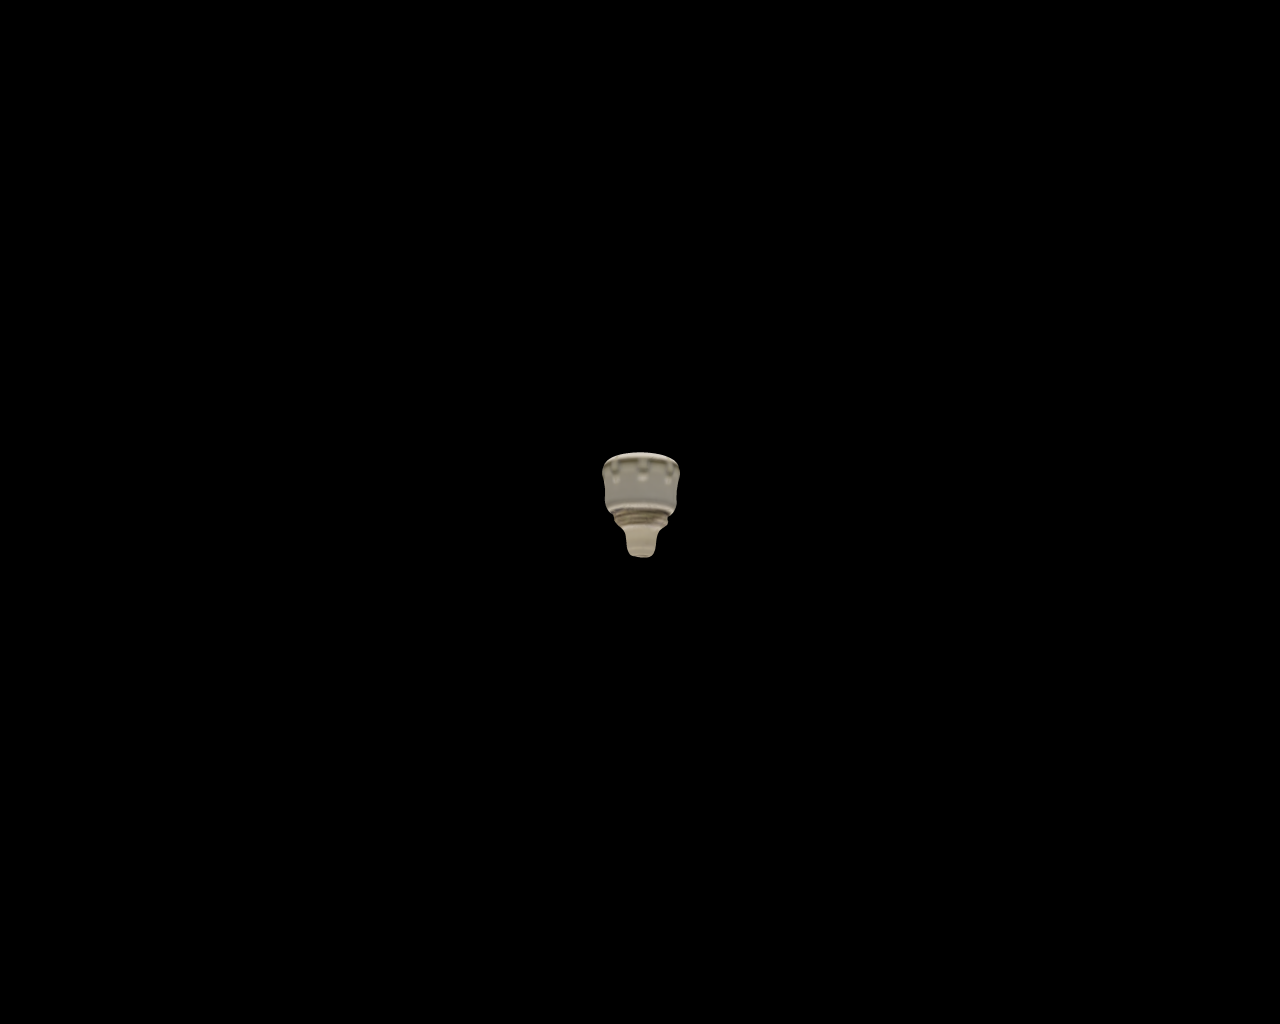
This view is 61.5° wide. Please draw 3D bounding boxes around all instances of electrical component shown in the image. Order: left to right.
[{"bbox_3d":[0.001,-0.003,0.650,0.048,0.062,0.048,0,-11,0],"label":"electrical component"}]
